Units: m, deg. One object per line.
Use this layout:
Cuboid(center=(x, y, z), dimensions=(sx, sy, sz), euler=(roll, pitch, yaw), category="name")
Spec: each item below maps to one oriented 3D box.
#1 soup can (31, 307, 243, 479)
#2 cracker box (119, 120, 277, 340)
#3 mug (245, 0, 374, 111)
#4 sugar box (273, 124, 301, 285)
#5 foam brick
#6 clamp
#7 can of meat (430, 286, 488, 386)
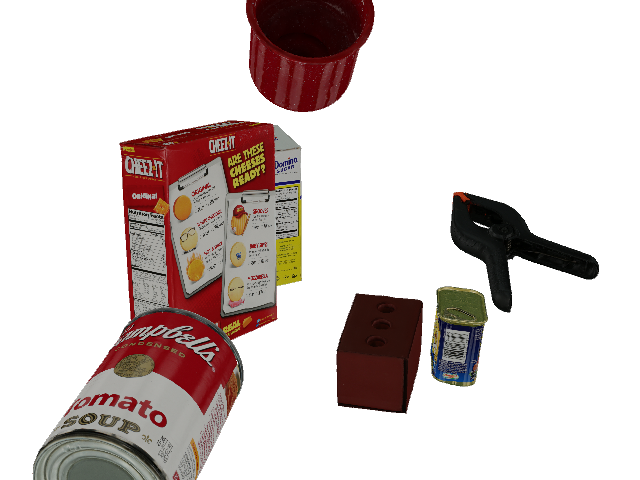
Cuboid(center=(-0.084, 0.087, 0.504), dimensions=(0.068, 0.068, 0.102), euler=(0, 28, 15), category="soup can")
Cuboid(center=(-0.118, -0.004, 1.070), dimensions=(0.072, 0.214, 0.163), euler=(9, 18, 34), category="cracker box")
Cuboid(center=(-0.004, -0.158, 0.806), dimensions=(0.093, 0.117, 0.081), euler=(39, -23, 11), category="mug")
Cuboid(center=(-0.056, -0.043, 1.300), dimensions=(0.048, 0.176, 0.093), euler=(-11, 26, -17), category="sugar box")
Cuboid(center=(0.044, 0.082, 0.787), dimensions=(0.053, 0.051, 0.078), euler=(5, 31, 11), category="foam brick")
Cuboid(center=(0.196, 0.003, 1.081), dimensions=(0.120, 0.039, 0.171), euler=(-8, 41, -20), category="clamp")
Cuboid(center=(0.161, 0.113, 1.256), dimensions=(0.057, 0.084, 0.102), euler=(7, 19, 2), category="can of meat")
